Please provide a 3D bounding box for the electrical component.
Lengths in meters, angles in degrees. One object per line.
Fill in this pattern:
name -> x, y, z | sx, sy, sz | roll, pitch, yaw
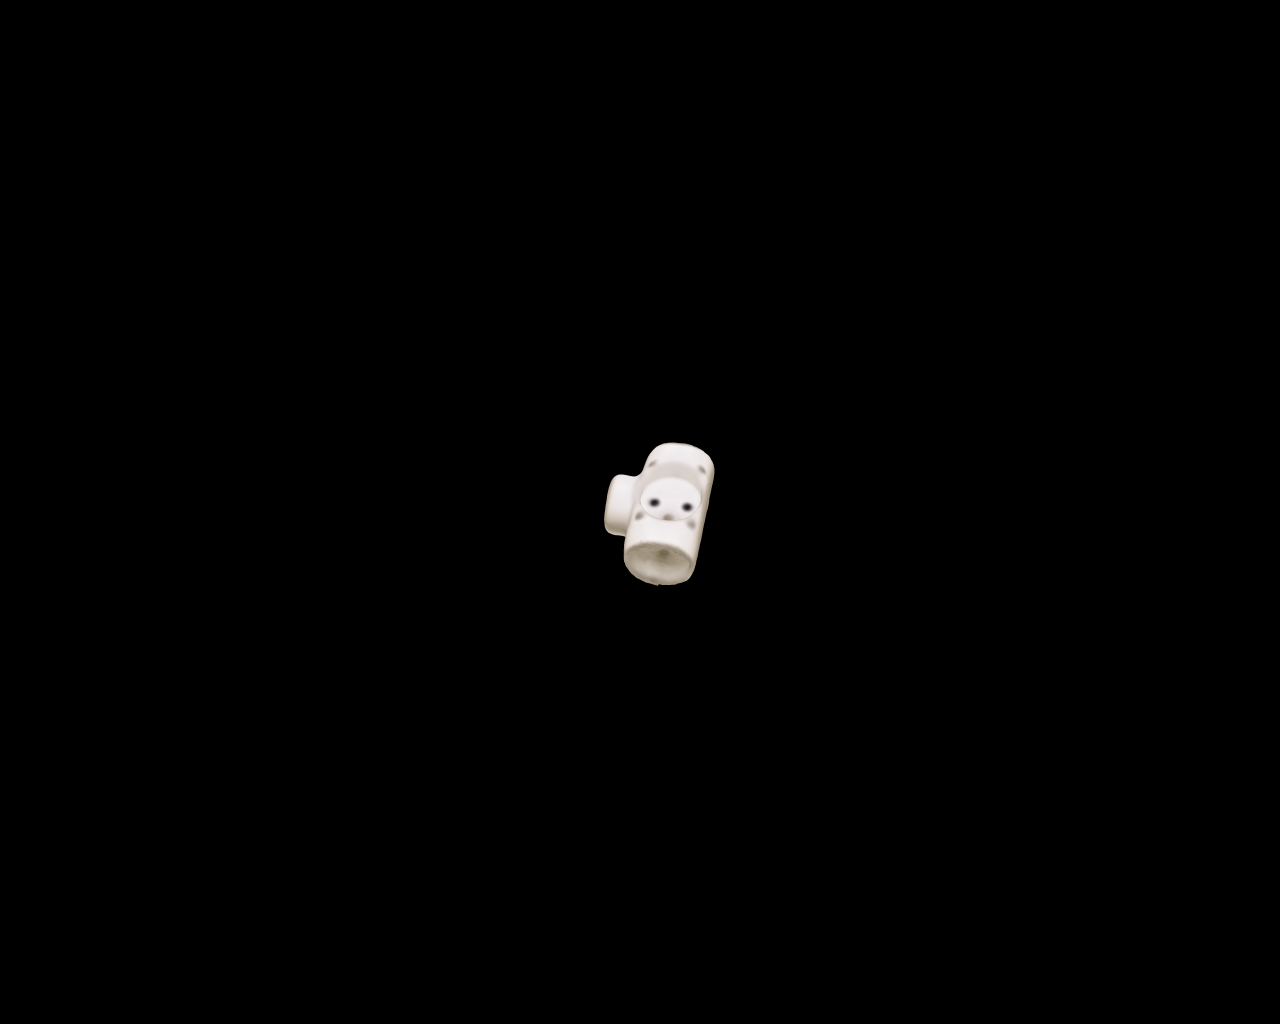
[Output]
electrical component -> 0.001, -0.003, 0.650 | 0.079, 0.077, 0.044 | 9, -36, 7
